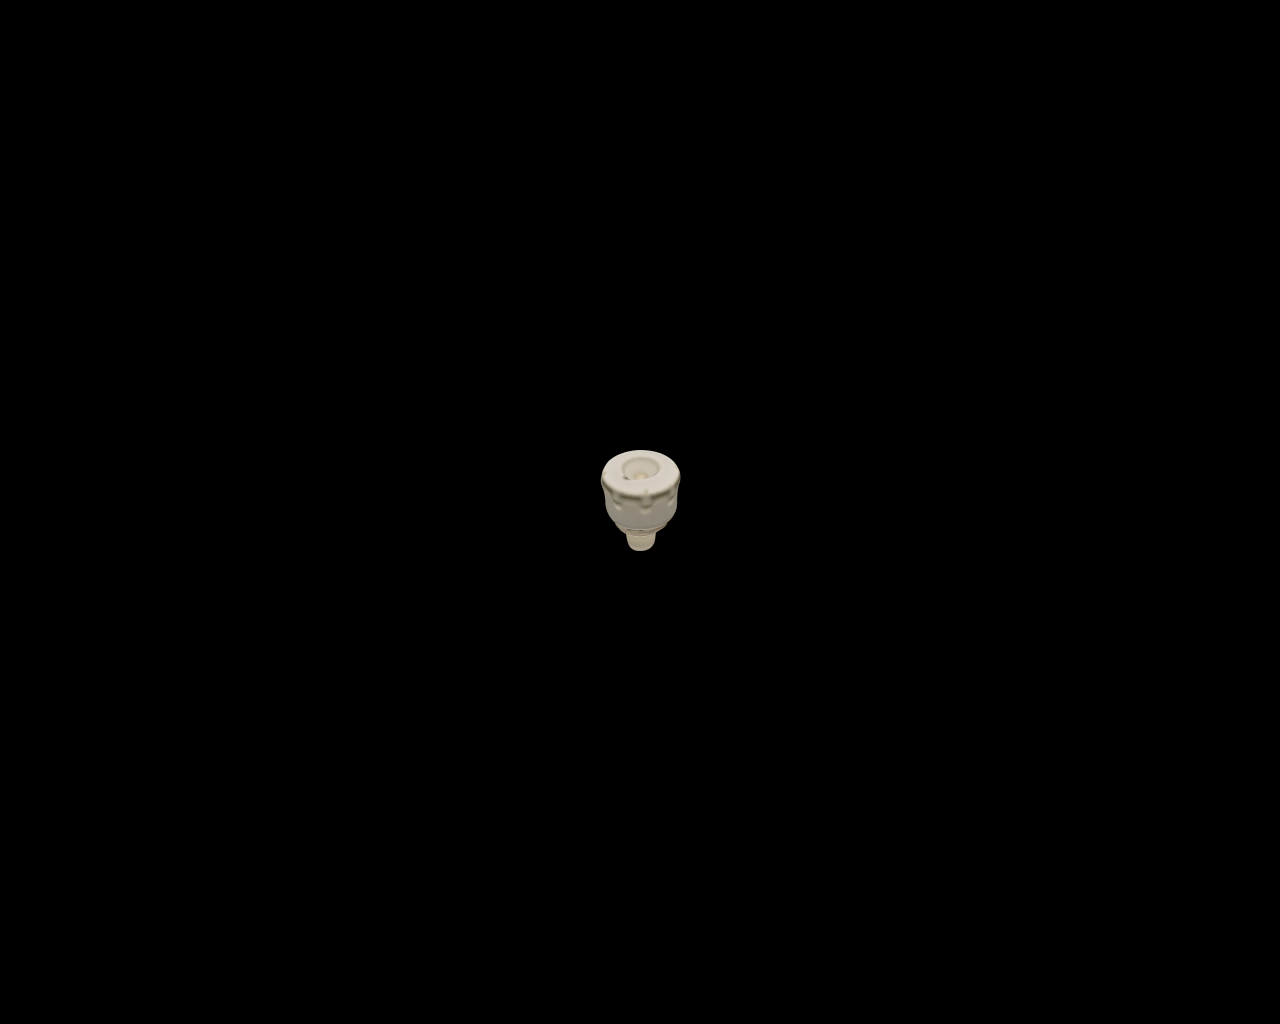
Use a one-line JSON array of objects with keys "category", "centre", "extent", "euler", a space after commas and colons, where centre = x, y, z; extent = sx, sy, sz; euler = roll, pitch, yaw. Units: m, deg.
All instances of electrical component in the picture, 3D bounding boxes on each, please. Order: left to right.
[{"category": "electrical component", "centre": [0.001, -0.003, 0.650], "extent": [0.048, 0.062, 0.048], "euler": [0, 37, 0]}]
